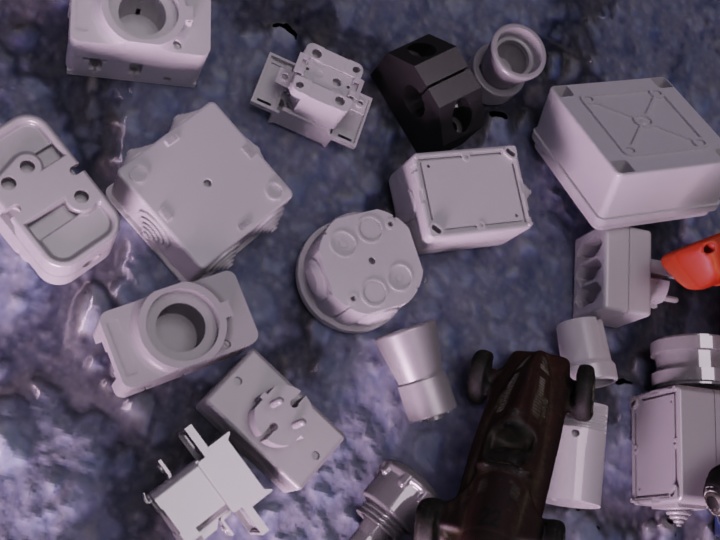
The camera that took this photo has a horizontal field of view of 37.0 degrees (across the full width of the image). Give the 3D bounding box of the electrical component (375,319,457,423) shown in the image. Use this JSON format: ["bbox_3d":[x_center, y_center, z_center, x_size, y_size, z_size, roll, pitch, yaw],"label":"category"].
[{"bbox_3d":[0.041,0.071,0.735,0.044,0.044,0.065,-17,87,-22],"label":"electrical component"}]

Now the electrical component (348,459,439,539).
[{"bbox_3d":[0.018,0.158,0.702,0.048,0.048,0.062,43,74,-4],"label":"electrical component"}]

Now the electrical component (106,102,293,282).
[{"bbox_3d":[-0.105,-0.051,0.712,0.100,0.048,0.099,-42,91,-23],"label":"electrical component"}]

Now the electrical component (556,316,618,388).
[{"bbox_3d":[0.163,0.061,0.780,0.040,0.040,0.046,0,71,-19],"label":"electrical component"}]

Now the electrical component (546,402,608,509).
[{"bbox_3d":[0.150,0.123,0.756,0.043,0.043,0.081,14,71,-15],"label":"electrical component"}]

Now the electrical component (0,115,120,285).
[{"bbox_3d":[-0.198,-0.041,0.672,0.054,0.059,0.095,-39,90,-24],"label":"electrical component"}]

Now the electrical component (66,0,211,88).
[{"bbox_3d":[-0.150,-0.210,0.732,0.089,0.062,0.150,3,75,-18],"label":"electrical component"}]

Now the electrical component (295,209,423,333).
[{"bbox_3d":[0.000,0.000,0.733,0.080,0.051,0.080,5,74,-18],"label":"electrical component"}]

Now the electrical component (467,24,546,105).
[{"bbox_3d":[0.108,-0.153,0.809,0.045,0.055,0.045,5,75,-18],"label":"electrical component"}]

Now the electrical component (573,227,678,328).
[{"bbox_3d":[0.205,0.008,0.804,0.077,0.047,0.065,10,73,-16],"label":"electrical component"}]

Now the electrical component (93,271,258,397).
[{"bbox_3d":[-0.116,0.040,0.680,0.089,0.056,0.050,-20,83,-22],"label":"electrical component"}]

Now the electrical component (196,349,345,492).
[{"bbox_3d":[-0.052,0.093,0.677,0.083,0.076,0.047,44,67,-3],"label":"electrical component"}]

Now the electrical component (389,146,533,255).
[{"bbox_3d":[0.075,-0.048,0.767,0.096,0.061,0.061,-7,79,-20],"label":"electrical component"}]

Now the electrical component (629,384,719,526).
[{"bbox_3d":[0.236,0.135,0.772,0.061,0.062,0.096,9,73,-17],"label":"electrical component"}]

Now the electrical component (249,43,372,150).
[{"bbox_3d":[-0.030,-0.123,0.749,0.081,0.064,0.042,22,69,-12],"label":"electrical component"}]

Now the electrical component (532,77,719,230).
[{"bbox_3d":[0.202,-0.089,0.800,0.109,0.056,0.108,-8,47,-21],"label":"electrical component"}]

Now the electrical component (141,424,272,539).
[{"bbox_3d":[-0.096,0.139,0.669,0.064,0.042,0.081,-37,89,-20],"label":"electrical component"}]
